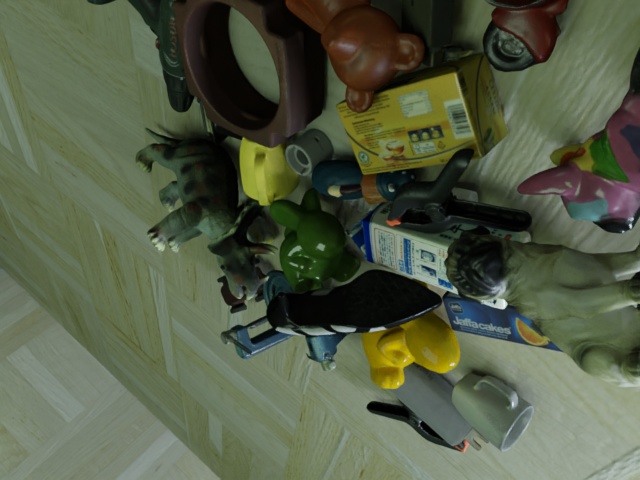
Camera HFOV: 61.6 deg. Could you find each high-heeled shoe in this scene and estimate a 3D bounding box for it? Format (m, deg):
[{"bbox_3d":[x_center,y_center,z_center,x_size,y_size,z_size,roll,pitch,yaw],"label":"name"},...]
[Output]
[{"bbox_3d":[0.042,0.105,0.768,0.249,0.086,0.145,3,155,7],"label":"high-heeled shoe"}]

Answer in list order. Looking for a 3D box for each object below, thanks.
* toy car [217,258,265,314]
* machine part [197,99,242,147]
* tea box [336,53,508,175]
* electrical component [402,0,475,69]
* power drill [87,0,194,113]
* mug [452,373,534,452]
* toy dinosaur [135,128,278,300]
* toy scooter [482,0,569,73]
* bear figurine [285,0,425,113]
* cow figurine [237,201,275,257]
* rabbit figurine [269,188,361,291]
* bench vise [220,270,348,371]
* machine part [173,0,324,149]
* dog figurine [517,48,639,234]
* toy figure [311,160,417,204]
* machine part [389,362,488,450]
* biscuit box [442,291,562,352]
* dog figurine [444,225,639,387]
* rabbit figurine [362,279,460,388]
[{"bbox_3d":[-0.156,0.097,1.134,0.202,0.053,0.089,-31,78,53],"label":"toy car"},{"bbox_3d":[-0.145,-0.186,0.870,0.139,0.039,0.084,23,129,35],"label":"machine part"},{"bbox_3d":[0.111,-0.137,0.609,0.170,0.068,0.098,2,122,47],"label":"tea box"},{"bbox_3d":[0.118,-0.222,0.540,0.078,0.045,0.102,-128,28,-59],"label":"electrical component"},{"bbox_3d":[-0.260,-0.331,0.820,0.207,0.086,0.232,47,144,9],"label":"power drill"},{"bbox_3d":[0.253,0.246,0.809,0.107,0.081,0.109,30,147,40],"label":"mug"},{"bbox_3d":[-0.200,-0.093,0.921,0.131,0.192,0.405,65,-177,-63],"label":"toy dinosaur"},{"bbox_3d":[0.174,-0.241,0.438,0.135,0.075,0.183,-18,108,46],"label":"toy scooter"},{"bbox_3d":[0.009,-0.236,0.547,0.120,0.132,0.196,-30,76,43],"label":"bear figurine"},{"bbox_3d":[-0.159,-0.006,1.023,0.167,0.068,0.098,-33,83,51],"label":"cow figurine"},{"bbox_3d":[-0.002,-0.002,0.822,0.159,0.121,0.170,65,163,13],"label":"rabbit figurine"},{"bbox_3d":[-0.058,0.146,0.929,0.129,0.240,0.223,7,112,50],"label":"bench vise"},{"bbox_3d":[-0.092,-0.241,0.717,0.201,0.087,0.201,28,138,27],"label":"machine part"},{"bbox_3d":[0.268,-0.097,0.448,0.219,0.108,0.191,-10,116,54],"label":"dog figurine"},{"bbox_3d":[0.061,-0.080,0.724,0.155,0.064,0.057,12,167,35],"label":"toy figure"},{"bbox_3d":[0.179,0.257,0.901,0.243,0.079,0.079,41,144,13],"label":"machine part"},{"bbox_3d":[0.258,0.090,0.672,0.203,0.059,0.062,5,126,45],"label":"biscuit box"},{"bbox_3d":[0.233,0.070,0.554,0.191,0.121,0.172,1,107,36],"label":"dog figurine"},{"bbox_3d":[0.143,0.137,0.795,0.173,0.122,0.162,180,78,-69],"label":"rabbit figurine"}]
